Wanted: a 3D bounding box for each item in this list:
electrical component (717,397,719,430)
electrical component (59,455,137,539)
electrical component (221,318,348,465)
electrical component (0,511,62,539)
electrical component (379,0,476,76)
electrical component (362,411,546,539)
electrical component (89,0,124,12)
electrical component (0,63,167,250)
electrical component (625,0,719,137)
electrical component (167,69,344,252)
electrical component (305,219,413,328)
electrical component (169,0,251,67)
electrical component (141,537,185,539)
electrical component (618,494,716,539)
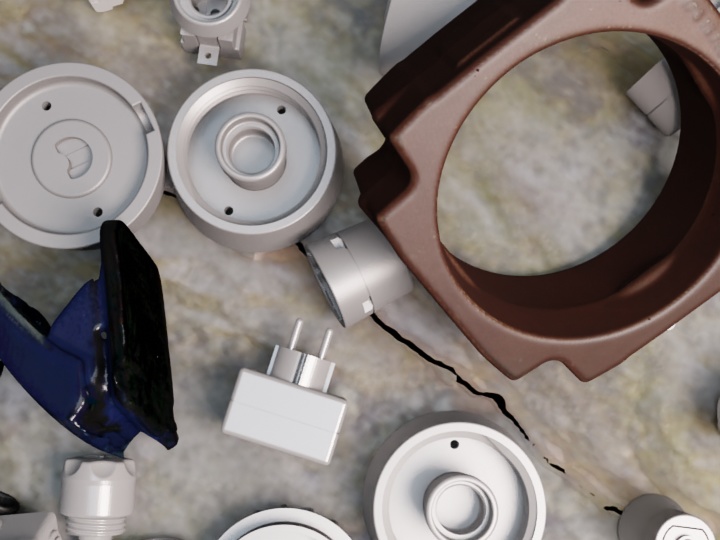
[{"bbox_3d":[0.247,0.085,0.635,0.078,0.057,0.058,-21,85,-3],"label":"electrical component"},{"bbox_3d":[-0.154,0.140,0.628,0.043,0.043,0.062,3,86,-1],"label":"electrical component"},{"bbox_3d":[-0.038,0.068,0.636,0.066,0.047,0.076,18,84,1],"label":"electrical component"},{"bbox_3d":[-0.213,0.187,0.609,0.100,0.048,0.099,-5,103,0],"label":"electrical component"},{"bbox_3d":[0.050,-0.152,0.636,0.064,0.099,0.099,19,84,7],"label":"electrical component"},{"bbox_3d":[0.056,0.137,0.624,0.108,0.060,0.108,0,84,-1],"label":"electrical component"},{"bbox_3d":[-0.150,-0.200,0.639,0.050,0.089,0.055,-18,85,-3],"label":"electrical component"},{"bbox_3d":[-0.167,-0.062,0.639,0.108,0.060,0.108,0,84,-1],"label":"electrical component"},{"bbox_3d":[0.215,-0.154,0.661,0.138,0.052,0.073,-42,87,-4],"label":"electrical component"},{"bbox_3d":[-0.063,-0.067,0.642,0.108,0.060,0.108,0,84,-1],"label":"electrical component"},{"bbox_3d":[0.000,0.000,0.641,0.047,0.055,0.055,-26,85,-7],"label":"electrical component"},{"bbox_3d":[-0.089,-0.159,0.653,0.048,0.055,0.066,8,84,-1],"label":"electrical component"},{"bbox_3d":[-0.117,0.189,0.624,0.048,0.048,0.062,-3,91,-2],"label":"electrical component"},{"bbox_3d":[0.180,0.155,0.623,0.044,0.065,0.044,0,84,-1],"label":"electrical component"}]
